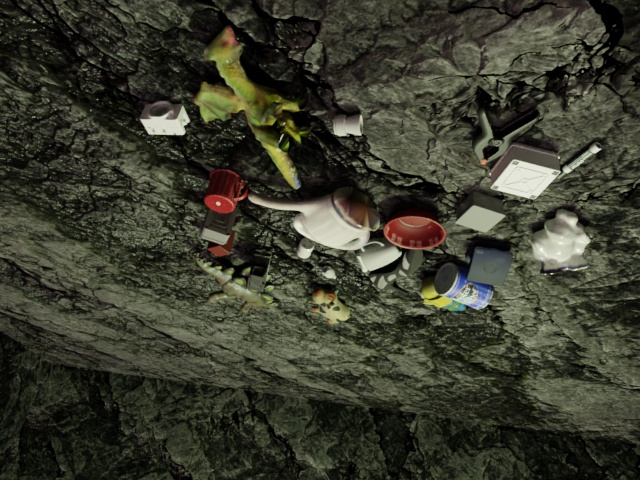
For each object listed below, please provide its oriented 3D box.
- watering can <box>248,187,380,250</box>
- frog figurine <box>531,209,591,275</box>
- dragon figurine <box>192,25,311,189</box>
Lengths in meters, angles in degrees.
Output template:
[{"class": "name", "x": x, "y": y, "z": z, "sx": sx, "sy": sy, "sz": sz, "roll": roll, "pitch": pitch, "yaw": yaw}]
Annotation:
[{"class": "watering can", "x": 0.004, "y": -0.067, "z": 1.328, "sx": 0.344, "sy": 0.106, "sz": 0.221, "roll": 28, "pitch": 143, "yaw": -28}, {"class": "frog figurine", "x": 0.598, "y": -0.007, "z": 1.289, "sx": 0.137, "sy": 0.124, "sz": 0.157, "roll": -3, "pitch": 110, "yaw": 33}, {"class": "dragon figurine", "x": -0.154, "y": -0.263, "z": 1.100, "sx": 0.244, "sy": 0.124, "sz": 0.401, "roll": 22, "pitch": 149, "yaw": 13}]
